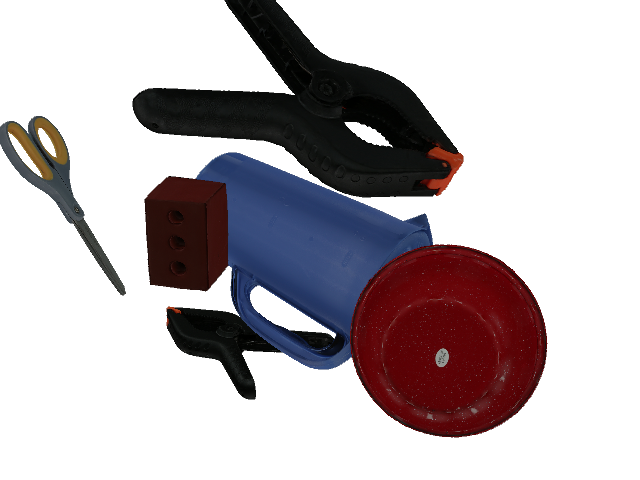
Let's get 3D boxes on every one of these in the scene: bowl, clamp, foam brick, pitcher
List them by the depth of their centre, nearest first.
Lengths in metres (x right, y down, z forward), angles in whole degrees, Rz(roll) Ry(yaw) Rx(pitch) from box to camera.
[{"bbox_3d":[-0.011,-0.067,0.566,0.171,0.120,0.039,33,-28,7],"label":"clamp"},{"bbox_3d":[0.098,0.086,0.850,0.162,0.162,0.055,0,7,13],"label":"bowl"},{"bbox_3d":[-0.108,-0.006,0.869,0.053,0.078,0.051,6,23,14],"label":"foam brick"},{"bbox_3d":[-0.023,0.011,1.064,0.243,0.145,0.149,27,28,27],"label":"pitcher"},{"bbox_3d":[-0.109,0.124,1.263,0.210,0.036,0.164,15,23,26],"label":"clamp"}]

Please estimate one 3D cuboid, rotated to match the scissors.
[{"bbox_3d":[-0.246,-0.044,1.066,0.016,0.201,0.096,-25,27,22],"label":"scissors"}]
